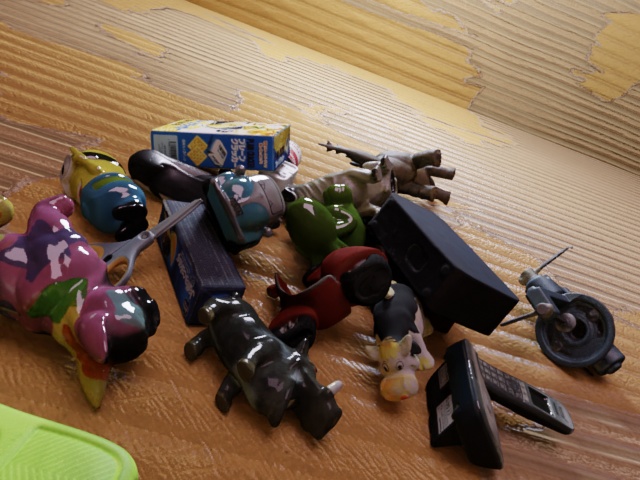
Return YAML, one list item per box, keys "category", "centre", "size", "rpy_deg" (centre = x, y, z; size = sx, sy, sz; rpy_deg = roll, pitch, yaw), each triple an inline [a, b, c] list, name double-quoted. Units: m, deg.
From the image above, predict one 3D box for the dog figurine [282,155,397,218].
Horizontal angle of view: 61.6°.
- category: "dog figurine"
  centre: [0.034, -0.085, 0.970]
  size: [0.191, 0.121, 0.172]
  rpy_deg: [-2, 4, 22]

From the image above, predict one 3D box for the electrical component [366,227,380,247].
- category: "electrical component"
  centre: [0.138, 0.008, 0.981]
  size: [0.119, 0.047, 0.075]
  rpy_deg: [-6, 39, -41]

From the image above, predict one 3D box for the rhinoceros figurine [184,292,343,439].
- category: "rhinoceros figurine"
  centre: [-0.059, 0.135, 0.572]
  size: [0.190, 0.073, 0.112]
  rpy_deg: [40, 27, 27]

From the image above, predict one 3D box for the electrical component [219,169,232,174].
- category: "electrical component"
  centre: [-0.155, -0.092, 0.946]
  size: [0.102, 0.045, 0.078]
  rpy_deg: [49, 8, 37]

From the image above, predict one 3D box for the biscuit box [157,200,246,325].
- category: "biscuit box"
  centre: [-0.162, 0.025, 0.703]
  size: [0.063, 0.059, 0.203]
  rpy_deg: [6, 31, -33]

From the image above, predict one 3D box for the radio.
- category: "radio"
  centre: [0.170, 0.028, 0.785]
  size: [0.131, 0.073, 0.230]
  rpy_deg: [22, 22, -34]

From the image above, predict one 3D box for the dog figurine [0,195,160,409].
- category: "dog figurine"
  centre: [-0.265, 0.059, 0.510]
  size: [0.191, 0.108, 0.219]
  rpy_deg: [-10, 46, -39]

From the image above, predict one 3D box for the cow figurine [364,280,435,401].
- category: "cow figurine"
  centre: [0.098, 0.119, 0.674]
  size: [0.068, 0.098, 0.167]
  rpy_deg: [-16, 19, 18]

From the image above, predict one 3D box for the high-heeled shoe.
- category: "high-heeled shoe"
  centre: [-0.193, -0.074, 0.883]
  size: [0.248, 0.086, 0.145]
  rpy_deg: [29, -9, -26]

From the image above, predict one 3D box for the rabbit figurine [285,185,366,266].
- category: "rabbit figurine"
  centre: [-0.002, -0.002, 0.802]
  size: [0.170, 0.121, 0.159]
  rpy_deg: [19, 49, -68]

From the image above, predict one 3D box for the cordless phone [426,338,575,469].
- category: "cordless phone"
  centre: [0.226, 0.212, 0.638]
  size: [0.184, 0.088, 0.147]
  rpy_deg: [25, 26, -5]

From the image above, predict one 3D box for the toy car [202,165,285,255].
- category: "toy car"
  centre: [-0.100, -0.041, 0.751]
  size: [0.103, 0.109, 0.161]
  rpy_deg: [-23, -3, -11]

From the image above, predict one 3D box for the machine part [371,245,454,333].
- category: "machine part"
  centre: [0.143, 0.077, 0.848]
  size: [0.179, 0.056, 0.179]
  rpy_deg: [17, 28, -9]

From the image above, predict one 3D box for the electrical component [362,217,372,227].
- category: "electrical component"
  centre: [0.134, -0.052, 1.076]
  size: [0.115, 0.058, 0.134]
  rpy_deg: [15, 27, -20]

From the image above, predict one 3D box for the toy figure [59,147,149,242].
- category: "toy figure"
  centre: [-0.293, -0.062, 0.742]
  size: [0.180, 0.082, 0.089]
  rpy_deg: [34, 13, 34]

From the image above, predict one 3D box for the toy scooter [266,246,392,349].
- category: "toy scooter"
  centre: [-0.003, 0.063, 0.698]
  size: [0.184, 0.075, 0.135]
  rpy_deg: [-35, 29, -15]

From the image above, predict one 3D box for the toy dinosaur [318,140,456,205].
- category: "toy dinosaur"
  centre: [0.162, -0.144, 1.151]
  size: [0.199, 0.105, 0.471]
  rpy_deg: [10, -3, 28]

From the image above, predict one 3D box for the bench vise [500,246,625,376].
- category: "bench vise"
  centre: [0.389, 0.114, 0.876]
  size: [0.240, 0.129, 0.224]
  rpy_deg: [22, 39, -46]
